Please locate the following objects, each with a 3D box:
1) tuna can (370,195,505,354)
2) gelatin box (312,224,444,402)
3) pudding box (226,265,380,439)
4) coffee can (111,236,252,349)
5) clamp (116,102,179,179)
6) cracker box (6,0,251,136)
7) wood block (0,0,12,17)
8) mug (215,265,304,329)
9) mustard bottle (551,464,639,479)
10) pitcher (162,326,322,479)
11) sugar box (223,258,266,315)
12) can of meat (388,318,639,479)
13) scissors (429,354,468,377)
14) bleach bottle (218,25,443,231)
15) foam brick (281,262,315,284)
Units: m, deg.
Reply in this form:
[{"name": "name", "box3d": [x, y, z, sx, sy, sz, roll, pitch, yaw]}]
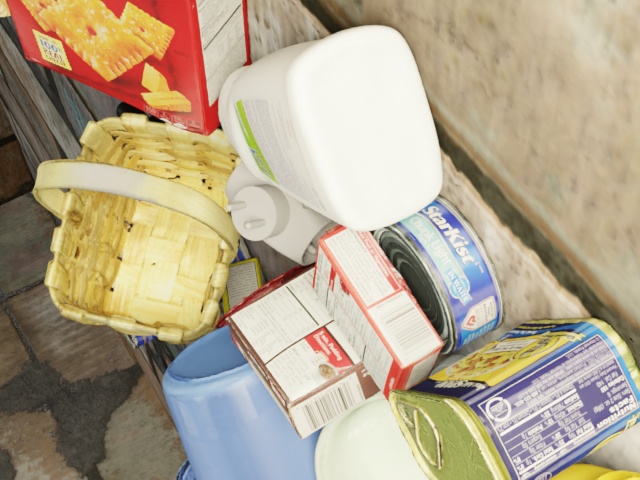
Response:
[{"name": "tuna can", "box3d": [0.063, 0.019, 0.586, 0.086, 0.033, 0.086, 55, 163, 26]}, {"name": "gelatin box", "box3d": [0.031, 0.040, 0.601, 0.089, 0.030, 0.073, 57, 165, 19]}, {"name": "pudding box", "box3d": [0.010, 0.058, 0.671, 0.090, 0.113, 0.039, 49, 163, 43]}, {"name": "coffee can", "box3d": [-0.148, 0.034, 1.084, 0.103, 0.140, 0.103, 55, 163, 26]}, {"name": "clamp", "box3d": [-0.165, -0.092, 1.123, 0.164, 0.036, 0.210, 63, 162, 1]}, {"name": "cracker box", "box3d": [-0.134, -0.178, 0.696, 0.164, 0.072, 0.214, 25, 153, 14]}, {"name": "wood block", "box3d": [-0.251, -0.261, 0.833, 0.206, 0.090, 0.091, -80, -18, -49]}, {"name": "mug", "box3d": [-0.022, 0.078, 0.873, 0.081, 0.093, 0.117, 56, -175, 8]}, {"name": "mustard bottle", "box3d": [0.139, 0.164, 0.534, 0.096, 0.058, 0.191, 46, 158, 28]}, {"name": "pitcher", "box3d": [-0.032, 0.184, 0.778, 0.243, 0.149, 0.145, 69, 169, -16]}, {"name": "sugar box", "box3d": [-0.060, 0.108, 0.997, 0.176, 0.048, 0.093, -100, -4, -52]}, {"name": "can of meat", "box3d": [0.091, 0.078, 0.499, 0.057, 0.083, 0.102, 63, 164, -3]}, {"name": "scissors", "box3d": [0.101, 0.152, 0.615, 0.096, 0.016, 0.202, 13, 128, 33]}, {"name": "bleach bottle", "box3d": [-0.015, -0.074, 0.633, 0.251, 0.068, 0.102, 29, 141, 68]}, {"name": "foam brick", "box3d": [0.016, 0.050, 0.751, 0.078, 0.053, 0.051, 64, 165, -5]}]
